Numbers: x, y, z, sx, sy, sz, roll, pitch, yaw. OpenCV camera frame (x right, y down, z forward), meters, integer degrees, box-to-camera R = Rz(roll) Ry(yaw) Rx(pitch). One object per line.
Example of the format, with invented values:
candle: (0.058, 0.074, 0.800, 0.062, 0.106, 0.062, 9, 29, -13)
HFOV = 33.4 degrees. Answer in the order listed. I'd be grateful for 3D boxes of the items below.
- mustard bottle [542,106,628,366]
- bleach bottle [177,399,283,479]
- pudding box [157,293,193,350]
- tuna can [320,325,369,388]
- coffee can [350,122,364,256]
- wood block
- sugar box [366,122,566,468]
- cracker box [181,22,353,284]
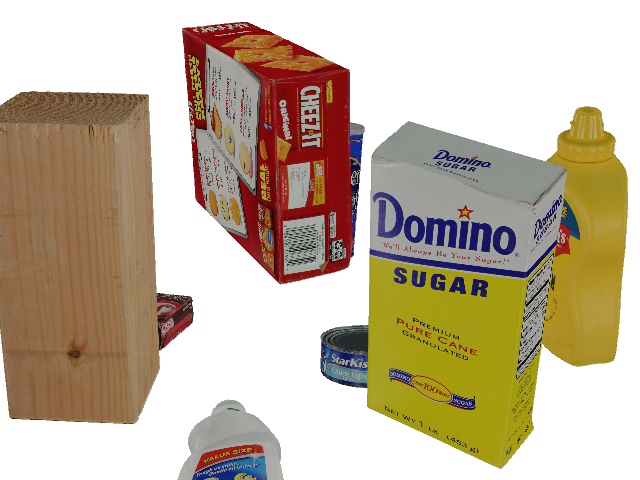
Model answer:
mustard bottle: (0.196, -0.008, 0.807, 0.058, 0.192, 0.096, -5, 26, -7)
bleach bottle: (-0.076, 0.207, 0.815, 0.102, 0.068, 0.251, -3, 27, -4)
pudding box: (-0.215, 0.089, 1.224, 0.114, 0.039, 0.090, 3, 16, 17)
tuna can: (0.042, 0.103, 0.947, 0.086, 0.034, 0.086, 2, 11, -1)
coffee can: (-0.009, -0.057, 1.145, 0.103, 0.140, 0.103, 4, 11, -1)
wood block: (-0.164, 0.010, 0.720, 0.091, 0.206, 0.090, 2, 20, 2)
sugar box: (0.073, 0.032, 0.572, 0.093, 0.176, 0.048, 20, 42, 29)
cracker box: (-0.046, -0.082, 0.885, 0.072, 0.164, 0.214, -11, 24, -21)
